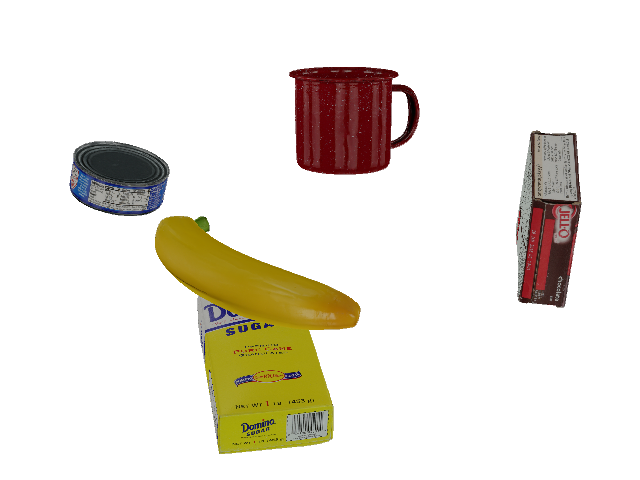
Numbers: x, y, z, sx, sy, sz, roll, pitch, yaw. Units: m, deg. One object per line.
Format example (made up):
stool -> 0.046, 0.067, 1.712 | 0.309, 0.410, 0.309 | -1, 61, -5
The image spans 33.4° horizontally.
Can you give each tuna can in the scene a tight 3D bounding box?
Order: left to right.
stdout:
tuna can -> -0.180, -0.056, 0.955 | 0.086, 0.034, 0.086 | 13, 26, -6

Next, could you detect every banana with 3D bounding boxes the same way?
banana -> -0.057, 0.017, 0.700 | 0.069, 0.037, 0.198 | -18, 30, -31

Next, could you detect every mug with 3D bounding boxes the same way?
mug -> 0.031, -0.104, 0.917 | 0.117, 0.081, 0.093 | -7, 16, -23

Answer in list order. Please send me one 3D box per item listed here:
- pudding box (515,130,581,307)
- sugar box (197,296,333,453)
pudding box -> 0.170, -0.018, 0.798 | 0.039, 0.090, 0.113 | 5, 33, 6
sugar box -> -0.051, 0.103, 0.904 | 0.093, 0.048, 0.176 | -4, 33, -11
